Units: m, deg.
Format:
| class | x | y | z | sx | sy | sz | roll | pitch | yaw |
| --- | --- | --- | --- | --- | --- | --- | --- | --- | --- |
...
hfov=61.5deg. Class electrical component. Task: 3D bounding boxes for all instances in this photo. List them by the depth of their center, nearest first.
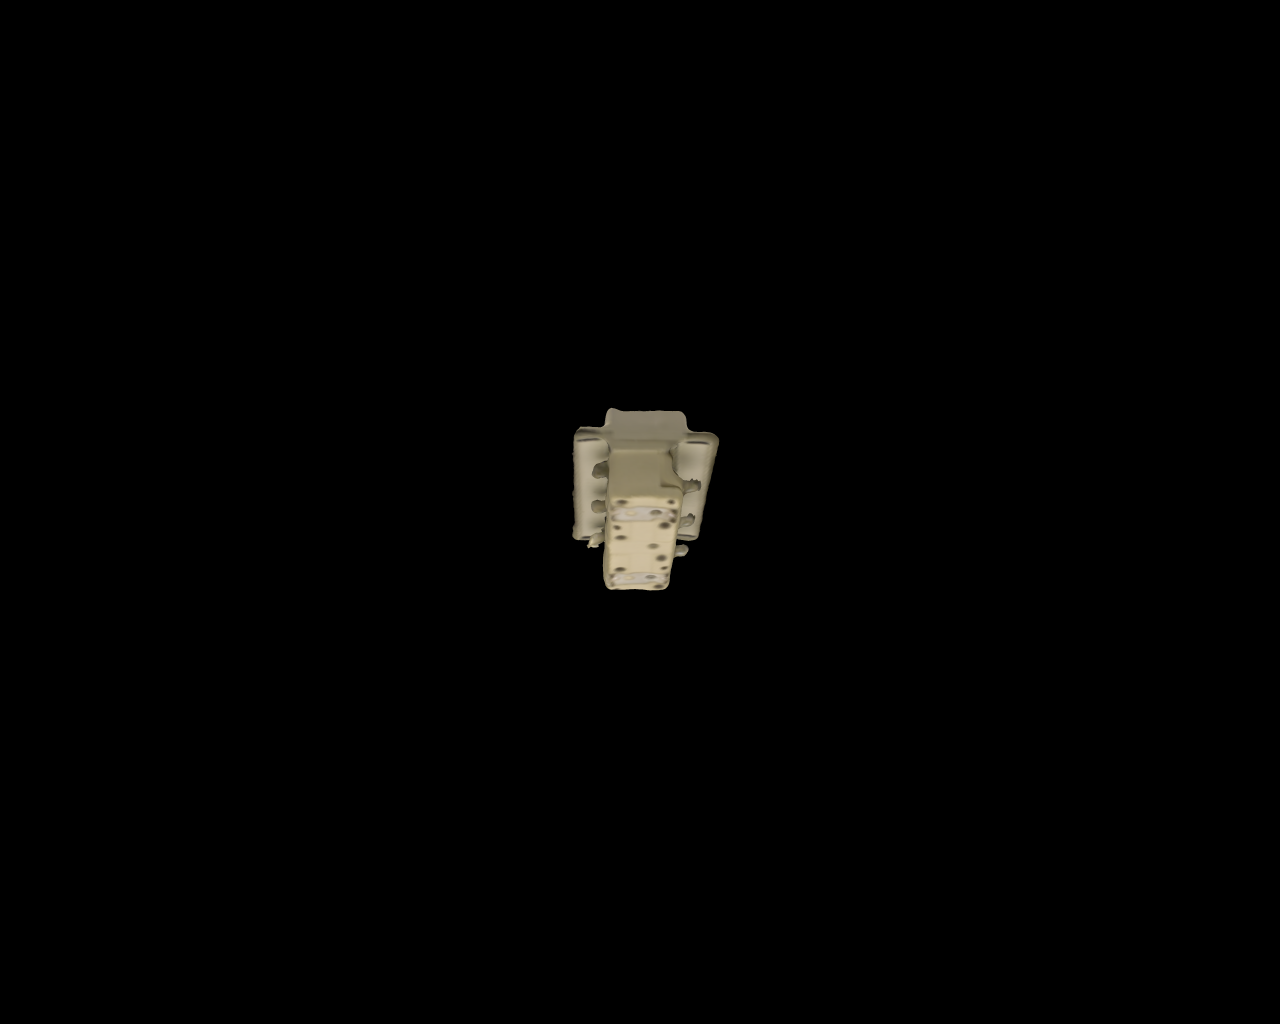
| class | x | y | z | sx | sy | sz | roll | pitch | yaw |
| --- | --- | --- | --- | --- | --- | --- | --- | --- | --- |
| electrical component | 0.001 | -0.003 | 0.650 | 0.079 | 0.063 | 0.121 | 2 | -31 | -3 |
